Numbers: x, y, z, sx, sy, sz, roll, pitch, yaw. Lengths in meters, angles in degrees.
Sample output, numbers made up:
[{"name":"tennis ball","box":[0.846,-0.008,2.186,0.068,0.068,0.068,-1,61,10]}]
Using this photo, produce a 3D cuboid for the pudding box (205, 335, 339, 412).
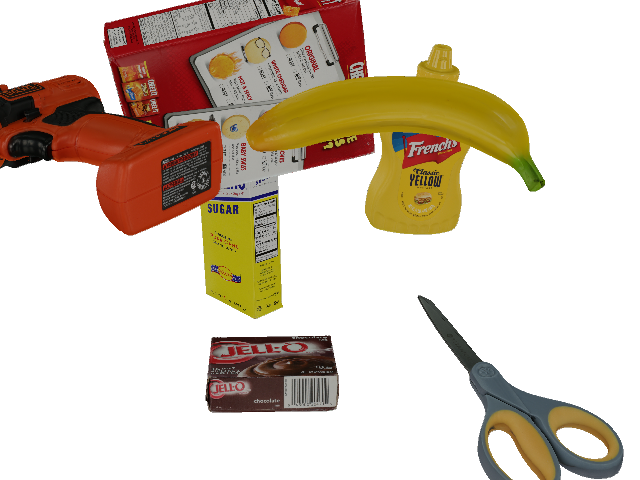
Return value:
[{"name":"pudding box","box":[-0.043,0.116,0.940,0.113,0.039,0.090,1,18,-4]}]

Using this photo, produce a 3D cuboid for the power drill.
[{"name":"power drill","box":[-0.174,-0.060,0.714,0.188,0.057,0.184,19,32,30]}]

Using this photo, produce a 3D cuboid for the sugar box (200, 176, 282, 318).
[{"name":"sugar box","box":[-0.085,-0.015,1.124,0.048,0.176,0.093,-22,29,-36]}]

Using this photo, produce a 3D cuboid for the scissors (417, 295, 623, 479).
[{"name":"scissors","box":[0.127,0.094,0.690,0.096,0.016,0.202,-1,33,-6]}]

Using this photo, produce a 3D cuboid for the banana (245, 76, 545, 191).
[{"name":"banana","box":[0.052,-0.079,0.706,0.198,0.069,0.037,7,-37,4]}]

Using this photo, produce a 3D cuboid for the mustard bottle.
[{"name":"mustard bottle","box":[0.105,-0.101,1.064,0.096,0.192,0.058,3,27,-11]}]

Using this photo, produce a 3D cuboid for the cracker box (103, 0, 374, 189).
[{"name":"cracker box","box":[-0.068,-0.134,0.943,0.213,0.164,0.072,-15,43,-6]}]
